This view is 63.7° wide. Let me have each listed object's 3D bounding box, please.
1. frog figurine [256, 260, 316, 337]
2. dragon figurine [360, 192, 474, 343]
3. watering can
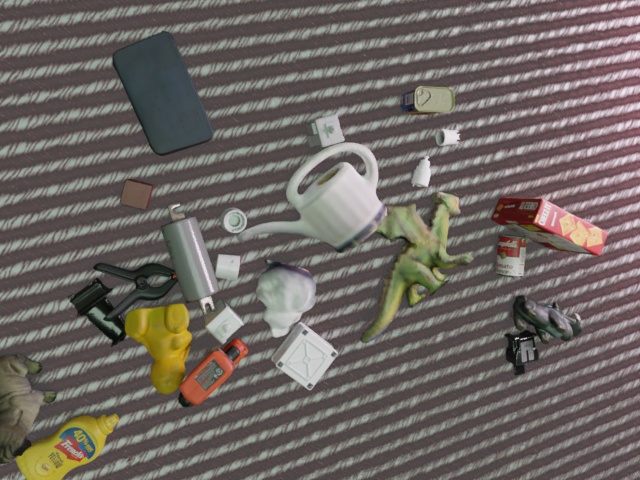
[{"bbox_3d":[-0.081,0.134,1.130,0.136,0.122,0.161,23,76,-36],"label":"frog figurine"},{"bbox_3d":[0.199,0.032,1.230,0.413,0.121,0.243,-36,86,-13],"label":"dragon figurine"},{"bbox_3d":[0.004,-0.058,1.153,0.347,0.105,0.222,-42,106,3],"label":"watering can"}]
